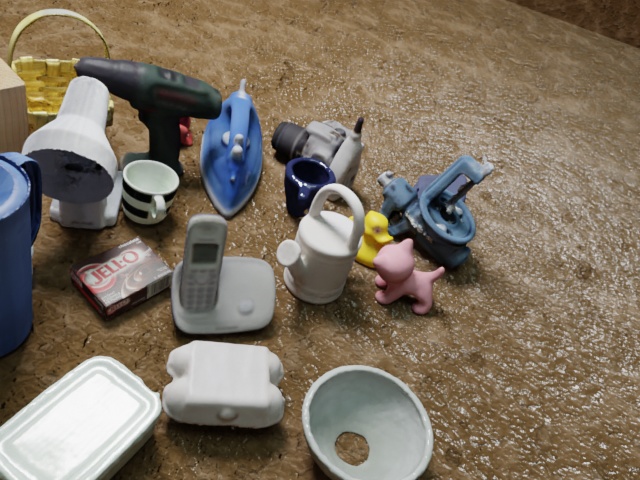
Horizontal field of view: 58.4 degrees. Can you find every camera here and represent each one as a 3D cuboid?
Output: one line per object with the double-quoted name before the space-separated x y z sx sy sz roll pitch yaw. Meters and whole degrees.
"camera" -0.017 -0.199 1.148 0.136 0.101 0.143 27 42 8

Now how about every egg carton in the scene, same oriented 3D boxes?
"egg carton" -0.119 0.184 0.719 0.150 0.069 0.107 7 43 -15

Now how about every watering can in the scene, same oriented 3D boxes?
"watering can" 0.010 0.004 0.869 0.101 0.194 0.173 27 42 8

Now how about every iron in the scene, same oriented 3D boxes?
"iron" -0.152 -0.174 1.037 0.119 0.141 0.258 7 43 -14

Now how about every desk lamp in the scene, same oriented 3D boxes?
"desk lamp" -0.351 -0.115 0.839 0.118 0.213 0.203 7 43 -14

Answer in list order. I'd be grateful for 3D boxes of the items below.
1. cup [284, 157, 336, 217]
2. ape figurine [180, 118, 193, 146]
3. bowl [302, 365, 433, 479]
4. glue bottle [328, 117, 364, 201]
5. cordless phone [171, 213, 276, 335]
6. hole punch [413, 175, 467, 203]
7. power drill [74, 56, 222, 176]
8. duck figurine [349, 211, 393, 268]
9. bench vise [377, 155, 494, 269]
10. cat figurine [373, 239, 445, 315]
"cup" -0.028 -0.078 1.019 0.091 0.095 0.118 17 41 -3
"ape figurine" -0.269 -0.238 1.097 0.076 0.092 0.078 22 41 2
"bowl" 0.052 0.246 0.717 0.167 0.075 0.167 11 42 -10
"glue bottle" 0.053 -0.156 1.076 0.037 0.173 0.078 35 43 17
"cordless phone" -0.125 0.043 0.781 0.148 0.185 0.094 -2 46 -23
"hole punch" 0.232 -0.086 1.134 0.101 0.091 0.109 20 41 0
"power drill" -0.285 -0.200 0.960 0.230 0.208 0.075 -3 46 -24
"duck figurine" 0.087 -0.014 1.002 0.078 0.086 0.104 -22 56 -37
"bench vise" 0.197 -0.070 1.005 0.207 0.220 0.121 23 41 3
"cat figurine" 0.138 0.052 0.928 0.128 0.118 0.067 13 41 -8
